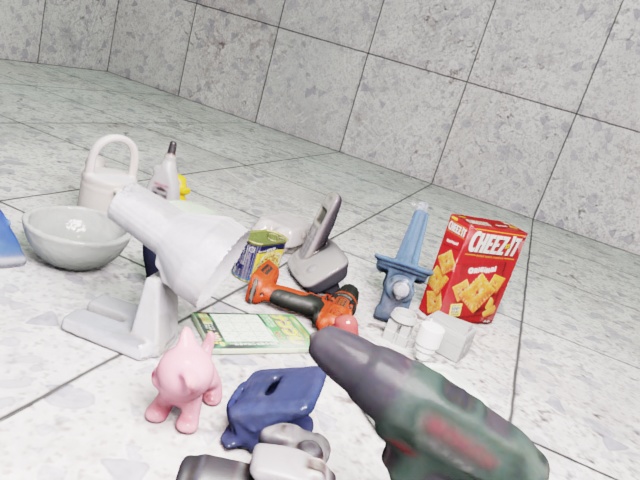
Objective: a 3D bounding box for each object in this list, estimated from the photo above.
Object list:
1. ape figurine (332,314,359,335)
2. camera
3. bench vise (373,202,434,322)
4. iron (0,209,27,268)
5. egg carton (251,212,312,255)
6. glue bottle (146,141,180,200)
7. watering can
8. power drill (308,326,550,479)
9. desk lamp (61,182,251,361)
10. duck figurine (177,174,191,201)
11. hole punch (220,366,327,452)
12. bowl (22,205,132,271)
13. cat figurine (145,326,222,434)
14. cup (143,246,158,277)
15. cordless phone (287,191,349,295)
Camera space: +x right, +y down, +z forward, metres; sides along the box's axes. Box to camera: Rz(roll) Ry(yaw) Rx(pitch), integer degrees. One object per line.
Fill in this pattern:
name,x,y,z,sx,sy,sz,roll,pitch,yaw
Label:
ape figurine,0.031,0.151,0.846,0.076,0.092,0.078,22,18,18
camera,-0.060,0.223,0.522,0.137,0.101,0.143,15,17,-4
bench vise,0.176,0.045,1.094,0.122,0.220,0.207,12,18,-13
iron,-0.557,-0.045,0.824,0.259,0.141,0.118,9,19,-23
egg carton,-0.081,-0.013,1.289,0.107,0.069,0.151,24,19,23
glue bottle,-0.336,-0.132,1.245,0.078,0.173,0.037,17,17,0
watering can,-0.399,-0.106,1.071,0.172,0.194,0.101,25,19,24
power drill,0.071,0.206,0.515,0.229,0.208,0.076,20,17,10
desk lamp,-0.211,0.044,0.747,0.203,0.213,0.118,19,17,6
duck figurine,-0.340,-0.114,1.332,0.104,0.086,0.078,27,20,31
hole punch,-0.051,0.188,0.658,0.101,0.091,0.109,18,17,6
bowl,-0.396,0.005,0.932,0.167,0.075,0.167,15,17,-5
cat figurine,-0.146,0.148,0.646,0.067,0.118,0.128,18,17,6
cup,-0.239,0.040,0.933,0.117,0.095,0.092,26,20,29
cordless phone,0.010,0.004,1.125,0.094,0.185,0.147,8,19,-27
